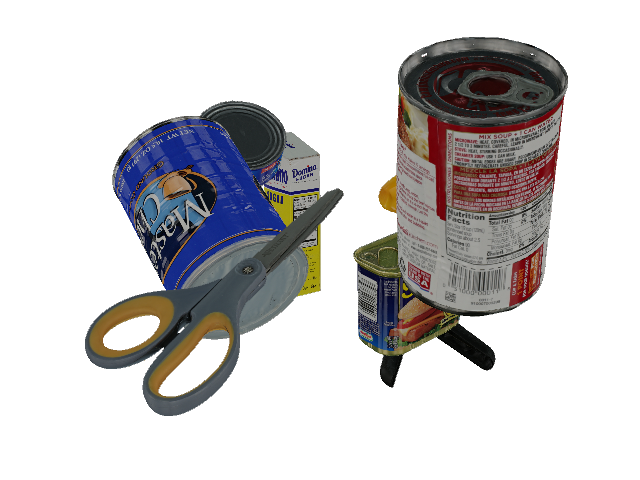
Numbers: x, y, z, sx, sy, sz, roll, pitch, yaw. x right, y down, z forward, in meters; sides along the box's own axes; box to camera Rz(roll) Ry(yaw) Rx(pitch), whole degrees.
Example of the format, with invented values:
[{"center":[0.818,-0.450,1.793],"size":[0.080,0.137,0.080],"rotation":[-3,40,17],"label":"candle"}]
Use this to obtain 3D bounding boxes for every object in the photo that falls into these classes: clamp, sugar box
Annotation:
[{"center":[0.110,0.080,1.117],"size":[0.120,0.171,0.039],"rotation":[2,-44,-12],"label":"clamp"},{"center":[-0.035,-0.031,1.271],"size":[0.048,0.176,0.093],"rotation":[-12,26,-19],"label":"sugar box"}]

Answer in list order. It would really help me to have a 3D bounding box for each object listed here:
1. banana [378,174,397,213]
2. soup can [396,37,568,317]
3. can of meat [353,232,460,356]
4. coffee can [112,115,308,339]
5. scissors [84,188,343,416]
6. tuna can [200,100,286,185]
[{"center":[0.091,-0.062,0.729],"size":[0.070,0.037,0.197],"rotation":[12,33,9],"label":"banana"},{"center":[0.067,-0.026,0.459],"size":[0.068,0.102,0.068],"rotation":[-2,37,1],"label":"soup can"},{"center":[0.078,0.042,0.926],"size":[0.101,0.084,0.058],"rotation":[-22,33,-35],"label":"can of meat"},{"center":[-0.085,-0.011,0.807],"size":[0.102,0.103,0.140],"rotation":[0,44,-39],"label":"coffee can"},{"center":[-0.063,0.022,0.625],"size":[0.096,0.016,0.201],"rotation":[10,41,17],"label":"scissors"},{"center":[-0.077,-0.089,1.005],"size":[0.086,0.086,0.034],"rotation":[0,-37,-12],"label":"tuna can"}]
